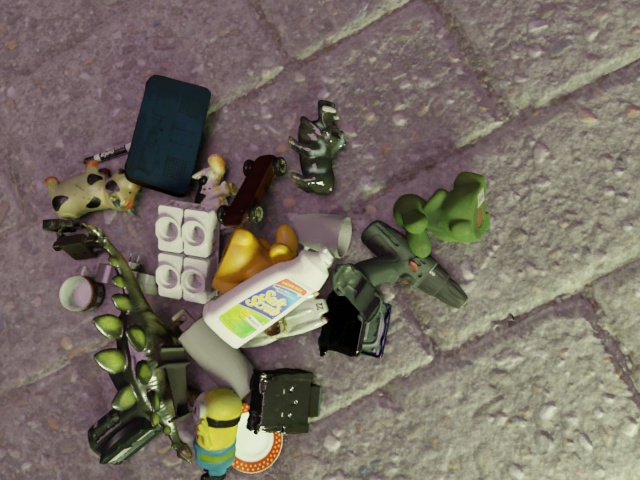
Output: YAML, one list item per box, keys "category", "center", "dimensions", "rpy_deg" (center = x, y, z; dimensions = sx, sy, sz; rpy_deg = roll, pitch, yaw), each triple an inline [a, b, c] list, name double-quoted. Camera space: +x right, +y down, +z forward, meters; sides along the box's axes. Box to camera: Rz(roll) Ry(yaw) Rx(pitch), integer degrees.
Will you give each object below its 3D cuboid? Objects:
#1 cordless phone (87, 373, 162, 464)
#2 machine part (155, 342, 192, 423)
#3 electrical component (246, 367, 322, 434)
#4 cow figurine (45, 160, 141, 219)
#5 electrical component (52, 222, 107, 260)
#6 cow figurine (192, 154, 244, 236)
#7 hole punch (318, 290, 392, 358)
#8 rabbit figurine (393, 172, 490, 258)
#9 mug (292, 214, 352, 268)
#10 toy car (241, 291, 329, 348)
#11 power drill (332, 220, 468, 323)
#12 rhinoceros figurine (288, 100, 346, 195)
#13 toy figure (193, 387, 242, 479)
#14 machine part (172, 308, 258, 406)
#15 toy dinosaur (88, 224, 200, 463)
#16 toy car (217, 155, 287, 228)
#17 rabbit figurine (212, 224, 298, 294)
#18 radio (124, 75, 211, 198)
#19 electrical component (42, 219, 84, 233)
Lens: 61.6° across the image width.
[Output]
- category: "cordless phone"
  center: [-0.409, 0.337, 1.078]
  dimensions: [0.146, 0.088, 0.184]
  rpy_deg: [-39, 67, 4]
- category: "machine part"
  center: [-0.259, 0.253, 0.962]
  dimensions: [0.039, 0.084, 0.139]
  rpy_deg: [-17, 72, 13]
- category: "electrical component"
  center: [-0.063, 0.296, 0.997]
  dimensions: [0.134, 0.058, 0.114]
  rpy_deg: [6, 85, -28]
- category: "cow figurine"
  center: [-0.472, -0.098, 1.136]
  dimensions: [0.195, 0.085, 0.127]
  rpy_deg: [-19, 74, 4]
- category: "electrical component"
  center: [-0.507, 0.004, 1.134]
  dimensions: [0.102, 0.078, 0.045]
  rpy_deg: [-12, 58, 13]
- category: "cow figurine"
  center: [-0.222, -0.088, 1.103]
  dimensions: [0.098, 0.068, 0.167]
  rpy_deg: [-15, 81, 12]
- category: "hole punch"
  center: [0.067, 0.160, 1.016]
  dimensions: [0.116, 0.092, 0.142]
  rpy_deg: [7, 86, 48]
- category: "rabbit figurine"
  center: [0.211, -0.038, 0.996]
  dimensions: [0.170, 0.121, 0.159]
  rpy_deg: [4, 41, 33]
- category: "mug"
  center: [-0.002, -0.003, 1.051]
  dimensions: [0.107, 0.080, 0.109]
  rpy_deg: [14, 89, 22]
- category: "toy car"
  center: [-0.076, 0.154, 1.033]
  dimensions: [0.202, 0.056, 0.073]
  rpy_deg: [-21, 79, 22]
- category: "power drill"
  center: [0.138, 0.069, 0.964]
  dimensions: [0.207, 0.086, 0.232]
  rpy_deg: [-28, 65, -37]
- category: "rhinoceros figurine"
  center: [-0.004, -0.185, 1.075]
  dimensions: [0.112, 0.073, 0.190]
  rpy_deg: [2, 83, 11]
- category: "toy figure"
  center: [-0.188, 0.354, 0.987]
  dimensions: [0.089, 0.082, 0.180]
  rpy_deg: [-9, 110, -27]
- category: "machine part"
  center: [-0.191, 0.227, 1.034]
  dimensions: [0.079, 0.079, 0.243]
  rpy_deg: [-43, 87, 2]
- category: "toy dinosaur"
  center: [-0.331, 0.195, 1.011]
  dimensions: [0.105, 0.198, 0.471]
  rpy_deg: [-24, 81, 8]
- category: "toy car"
  center: [-0.130, -0.093, 1.053]
  dimensions: [0.089, 0.053, 0.202]
  rpy_deg: [0, 48, 22]
- category: "rabbit figurine"
  center: [-0.100, 0.042, 1.037]
  dimensions: [0.173, 0.122, 0.162]
  rpy_deg: [29, 123, -10]
- category: "radio"
  center: [-0.314, -0.212, 1.104]
  dimensions: [0.131, 0.073, 0.229]
  rpy_deg: [14, 82, -20]
- category: "electrical component"
  center: [-0.560, -0.031, 1.151]
  dimensions: [0.094, 0.063, 0.021]
  rpy_deg: [-2, 82, 10]
